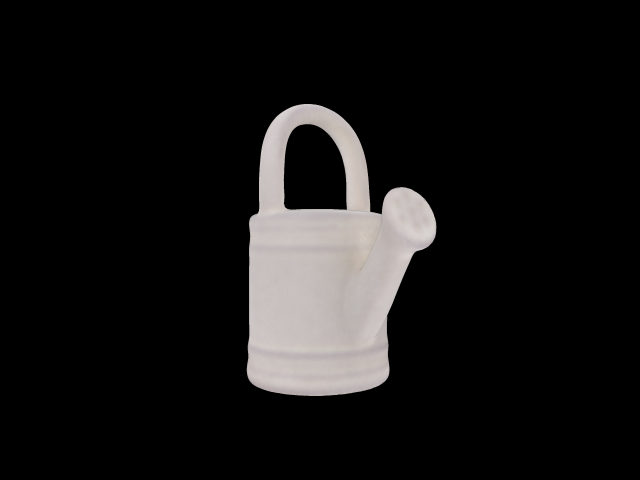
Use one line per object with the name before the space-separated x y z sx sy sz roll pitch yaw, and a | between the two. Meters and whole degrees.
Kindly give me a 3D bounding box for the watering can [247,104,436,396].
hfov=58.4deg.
watering can | 0.005 0.001 0.402 0.172 0.194 0.101 0 0 30
